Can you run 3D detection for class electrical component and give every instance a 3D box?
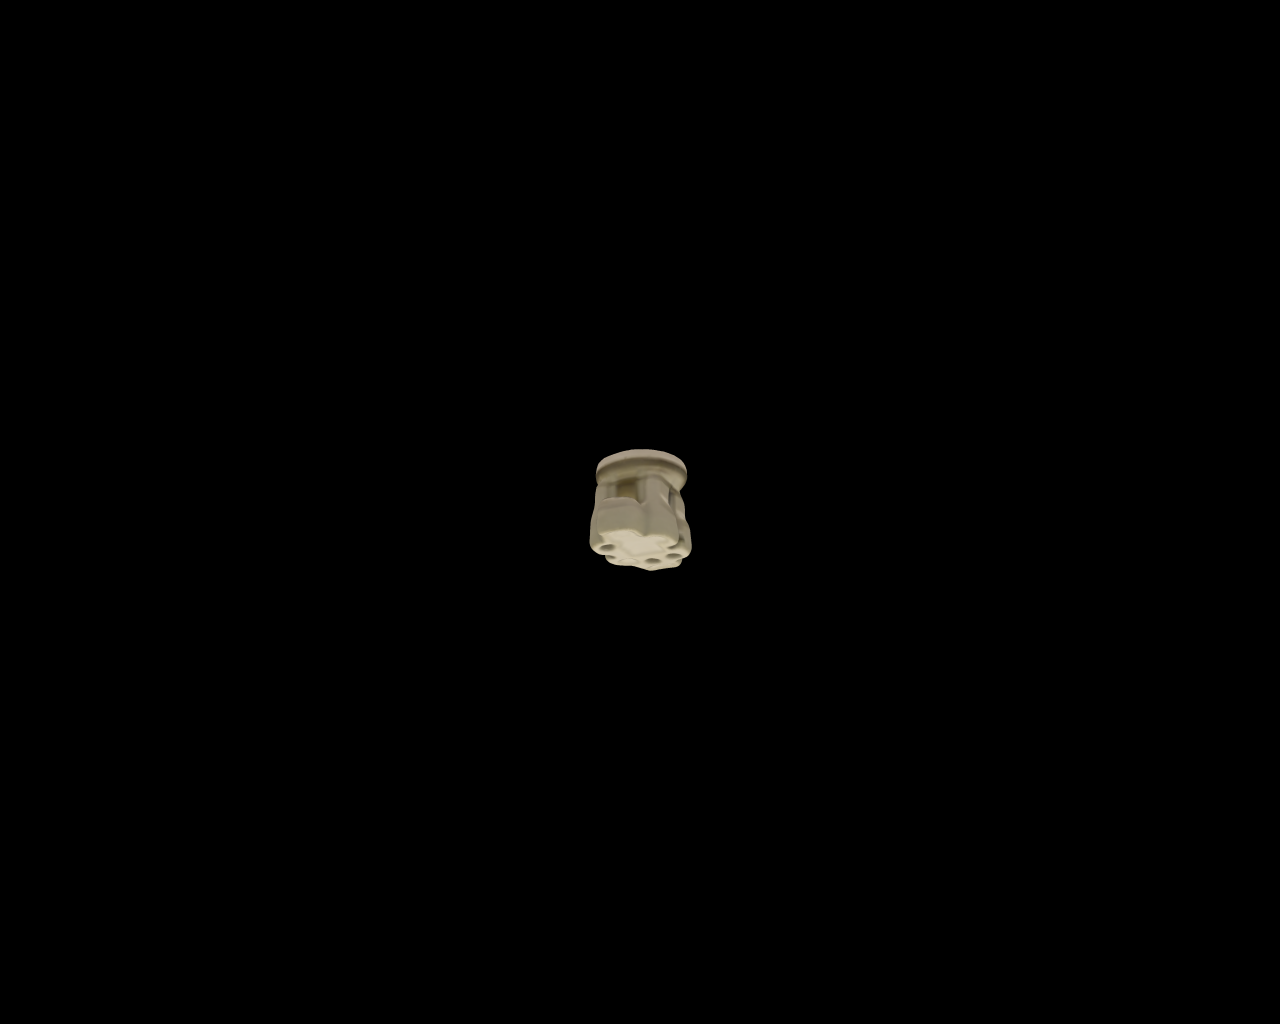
[{"bbox_3d":[0.001,-0.003,0.650,0.058,0.057,0.078,-9,-24,22],"label":"electrical component"}]
